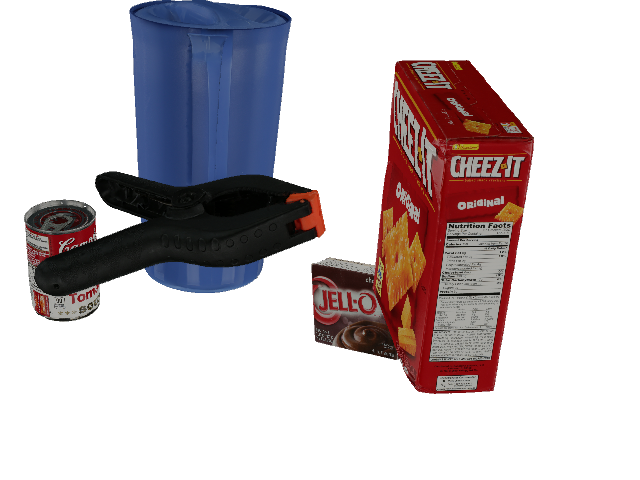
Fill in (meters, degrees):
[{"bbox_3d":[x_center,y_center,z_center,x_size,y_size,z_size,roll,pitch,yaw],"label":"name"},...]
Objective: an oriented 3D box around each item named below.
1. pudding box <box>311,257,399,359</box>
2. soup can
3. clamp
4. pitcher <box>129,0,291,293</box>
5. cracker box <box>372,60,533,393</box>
[{"bbox_3d":[0.044,0.071,1.141,0.114,0.090,0.039,8,19,35],"label":"pudding box"},{"bbox_3d":[-0.253,0.020,1.051,0.068,0.102,0.068,2,28,-1],"label":"soup can"},{"bbox_3d":[-0.086,-0.005,0.645,0.172,0.039,0.120,-1,40,23],"label":"clamp"},{"bbox_3d":[-0.098,-0.078,0.914,0.145,0.243,0.148,20,27,35],"label":"pitcher"},{"bbox_3d":[0.094,-0.013,0.832,0.072,0.214,0.164,-2,29,-10],"label":"cracker box"}]
